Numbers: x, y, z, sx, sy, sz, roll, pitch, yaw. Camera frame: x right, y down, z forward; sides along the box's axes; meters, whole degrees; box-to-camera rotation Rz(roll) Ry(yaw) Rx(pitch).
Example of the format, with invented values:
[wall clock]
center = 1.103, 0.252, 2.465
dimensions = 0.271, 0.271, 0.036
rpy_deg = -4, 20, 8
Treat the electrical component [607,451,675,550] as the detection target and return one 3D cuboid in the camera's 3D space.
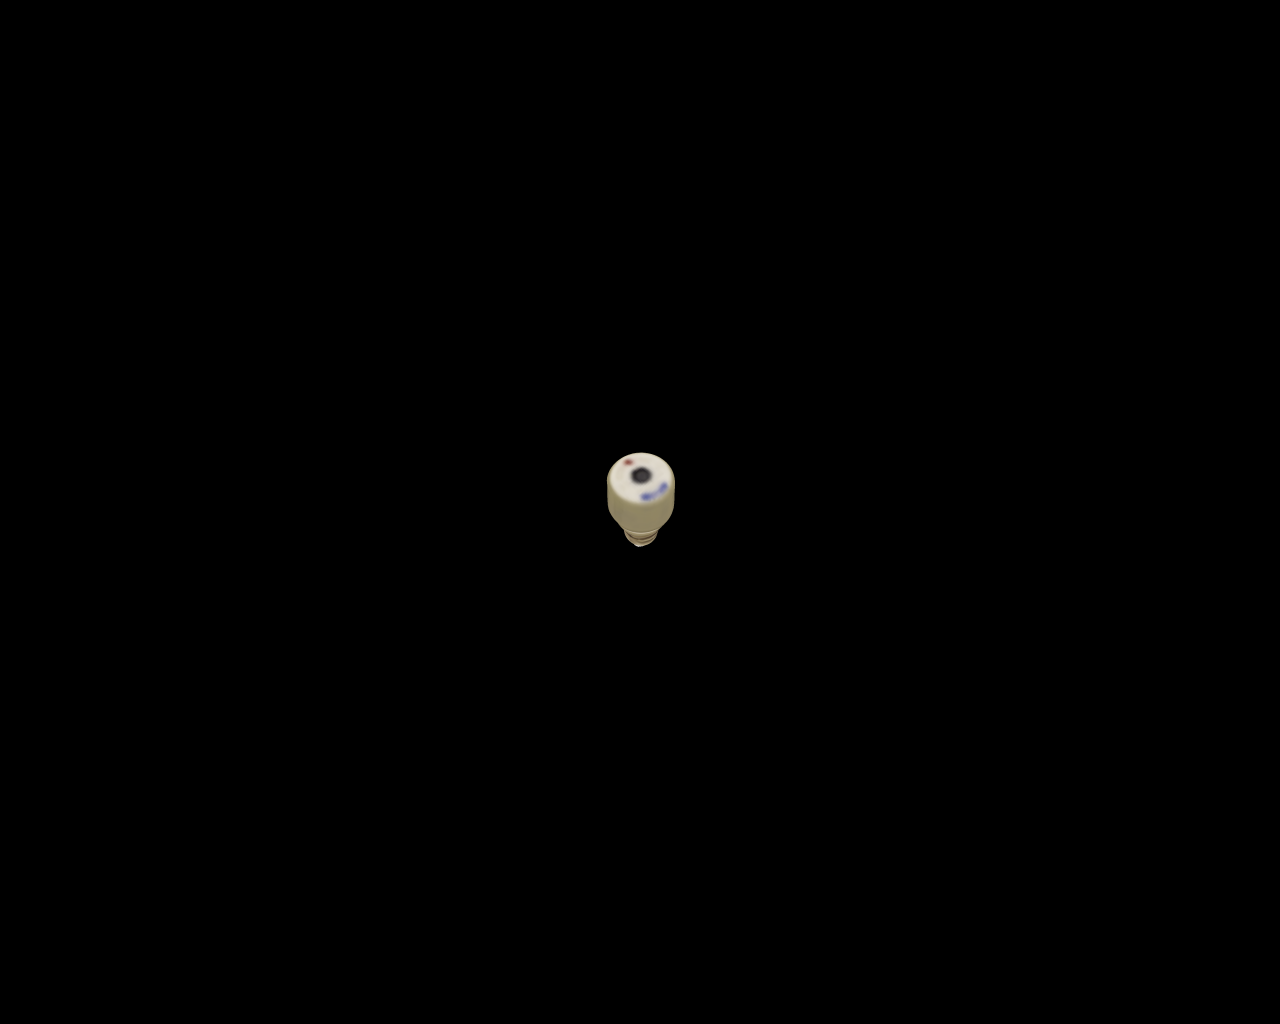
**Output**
[electrical component]
center = 0.001, -0.003, 0.650
dimensions = 0.040, 0.040, 0.078
rpy_deg = 0, -34, 0
